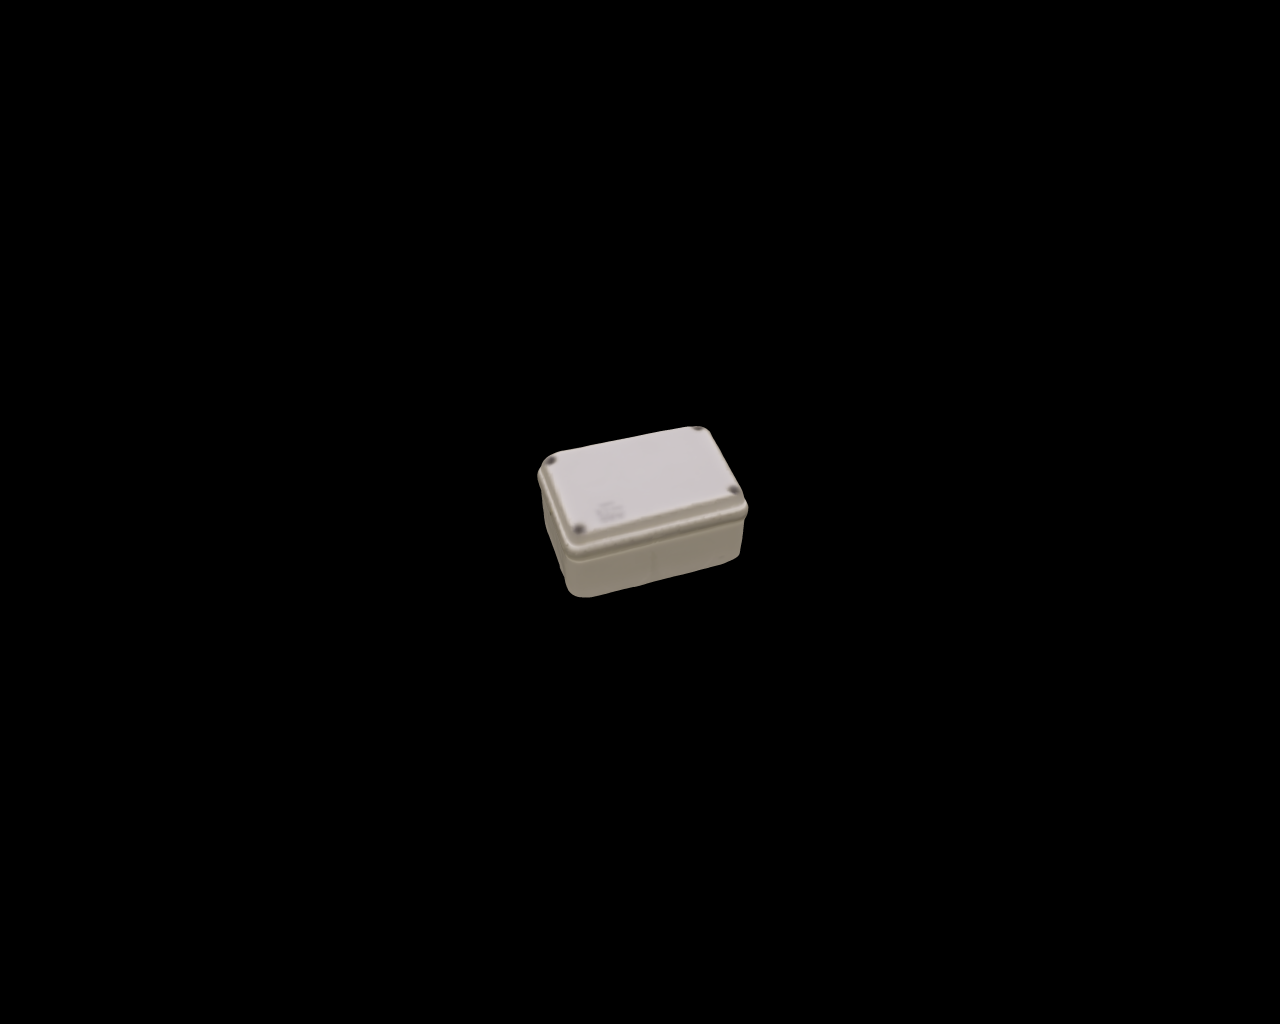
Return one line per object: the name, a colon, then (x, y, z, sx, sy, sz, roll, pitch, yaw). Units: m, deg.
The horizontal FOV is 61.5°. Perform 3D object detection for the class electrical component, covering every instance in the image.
electrical component: (0.001, -0.003, 0.650, 0.113, 0.057, 0.078, -13, 47, -12)
